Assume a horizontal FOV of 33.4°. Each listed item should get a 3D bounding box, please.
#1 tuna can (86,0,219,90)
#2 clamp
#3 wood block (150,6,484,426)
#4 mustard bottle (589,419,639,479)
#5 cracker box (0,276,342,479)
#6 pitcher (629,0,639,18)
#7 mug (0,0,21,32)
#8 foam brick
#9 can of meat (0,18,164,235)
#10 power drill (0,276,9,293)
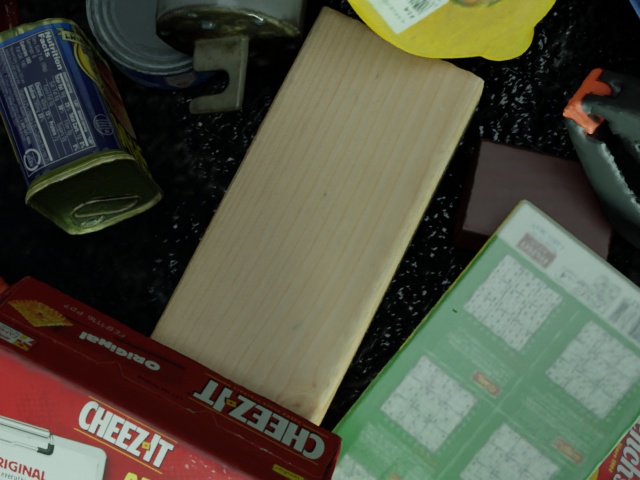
[{"bbox_3d":[-0.085,-0.129,0.600,0.086,0.034,0.086,0,80,2],"label":"tuna can"},{"bbox_3d":[0.204,-0.005,0.489,0.210,0.165,0.036,44,56,-7],"label":"clamp"},{"bbox_3d":[-0.003,0.001,0.548,0.091,0.090,0.206,26,83,6],"label":"wood block"},{"bbox_3d":[0.155,0.098,0.542,0.191,0.058,0.096,35,86,7],"label":"mustard bottle"},{"bbox_3d":[-0.109,0.147,0.487,0.164,0.072,0.214,27,112,1],"label":"cracker box"},{"bbox_3d":[0.180,-0.185,0.519,0.144,0.149,0.243,-23,79,-38],"label":"pitcher"},{"bbox_3d":[-0.223,-0.096,0.580,0.081,0.093,0.117,17,118,10],"label":"mug"},{"bbox_3d":[0.114,-0.017,0.565,0.078,0.053,0.051,14,81,4],"label":"foam brick"},{"bbox_3d":[-0.129,-0.058,0.557,0.057,0.102,0.084,-23,78,-1],"label":"can of meat"},{"bbox_3d":[-0.284,0.027,0.554,0.187,0.057,0.184,-42,96,-2],"label":"power drill"}]
